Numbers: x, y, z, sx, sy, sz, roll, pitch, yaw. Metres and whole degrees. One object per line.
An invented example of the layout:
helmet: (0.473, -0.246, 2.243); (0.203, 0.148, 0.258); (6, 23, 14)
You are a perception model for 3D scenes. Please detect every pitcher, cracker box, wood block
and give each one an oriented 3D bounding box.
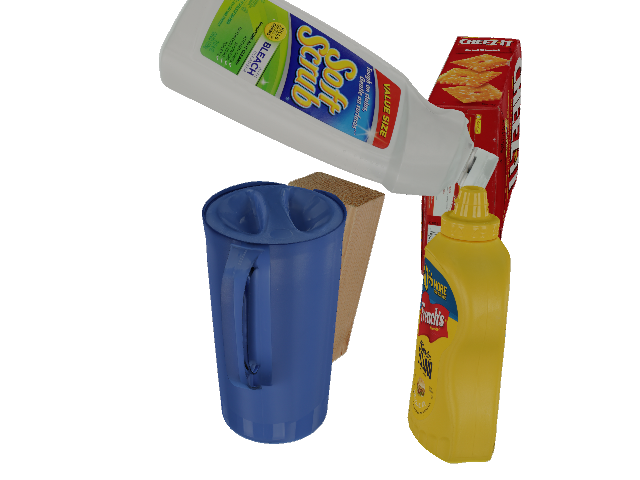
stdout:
pitcher: (-0.048, 0.077, 1.025); (0.149, 0.243, 0.145); (-13, 31, -25)
cracker box: (0.144, -0.083, 0.994); (0.072, 0.164, 0.213); (5, 27, 14)
wood block: (-0.003, 0.035, 1.242); (0.090, 0.206, 0.090); (20, 20, 19)

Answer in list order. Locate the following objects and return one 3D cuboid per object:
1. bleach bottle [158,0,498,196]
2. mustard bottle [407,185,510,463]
bleach bottle: (0.013, -0.107, 0.782); (0.251, 0.102, 0.068); (25, -19, 5)
mustard bottle: (0.101, 0.055, 0.766); (0.058, 0.192, 0.096); (0, 17, -11)
